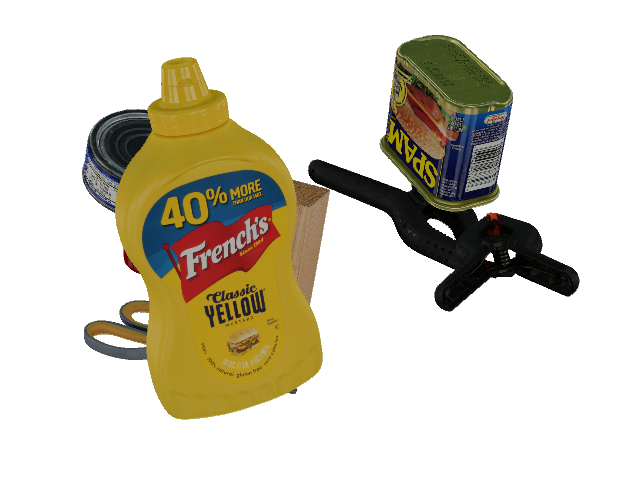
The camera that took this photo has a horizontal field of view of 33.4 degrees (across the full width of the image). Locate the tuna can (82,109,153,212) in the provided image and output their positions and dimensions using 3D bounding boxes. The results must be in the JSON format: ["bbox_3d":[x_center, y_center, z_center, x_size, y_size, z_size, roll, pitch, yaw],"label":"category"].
[{"bbox_3d":[-0.127,-0.056,0.769,0.086,0.086,0.034,0,-44,-21],"label":"tuna can"}]

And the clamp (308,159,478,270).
[{"bbox_3d":[0.095,-0.039,1.154,0.164,0.210,0.036,-16,-37,-29],"label":"clamp"}]

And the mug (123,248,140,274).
[{"bbox_3d":[-0.182,-0.017,1.178,0.093,0.081,0.117,-13,32,-29],"label":"mug"}]

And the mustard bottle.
[{"bbox_3d":[-0.058,-0.003,0.573,0.096,0.191,0.058,-15,24,-16],"label":"mustard bottle"}]

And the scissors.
[{"bbox_3d":[-0.113,0.094,0.973,0.202,0.016,0.096,10,28,4],"label":"scissors"}]

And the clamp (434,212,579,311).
[{"bbox_3d":[0.172,0.016,0.960,0.120,0.039,0.171,1,25,14],"label":"clamp"}]

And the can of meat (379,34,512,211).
[{"bbox_3d":[0.088,-0.084,0.751,0.057,0.084,0.102,-14,43,-22],"label":"can of meat"}]

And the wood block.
[{"bbox_3d":[-0.057,0.029,1.400,0.090,0.206,0.090,15,22,12],"label":"wood block"}]
